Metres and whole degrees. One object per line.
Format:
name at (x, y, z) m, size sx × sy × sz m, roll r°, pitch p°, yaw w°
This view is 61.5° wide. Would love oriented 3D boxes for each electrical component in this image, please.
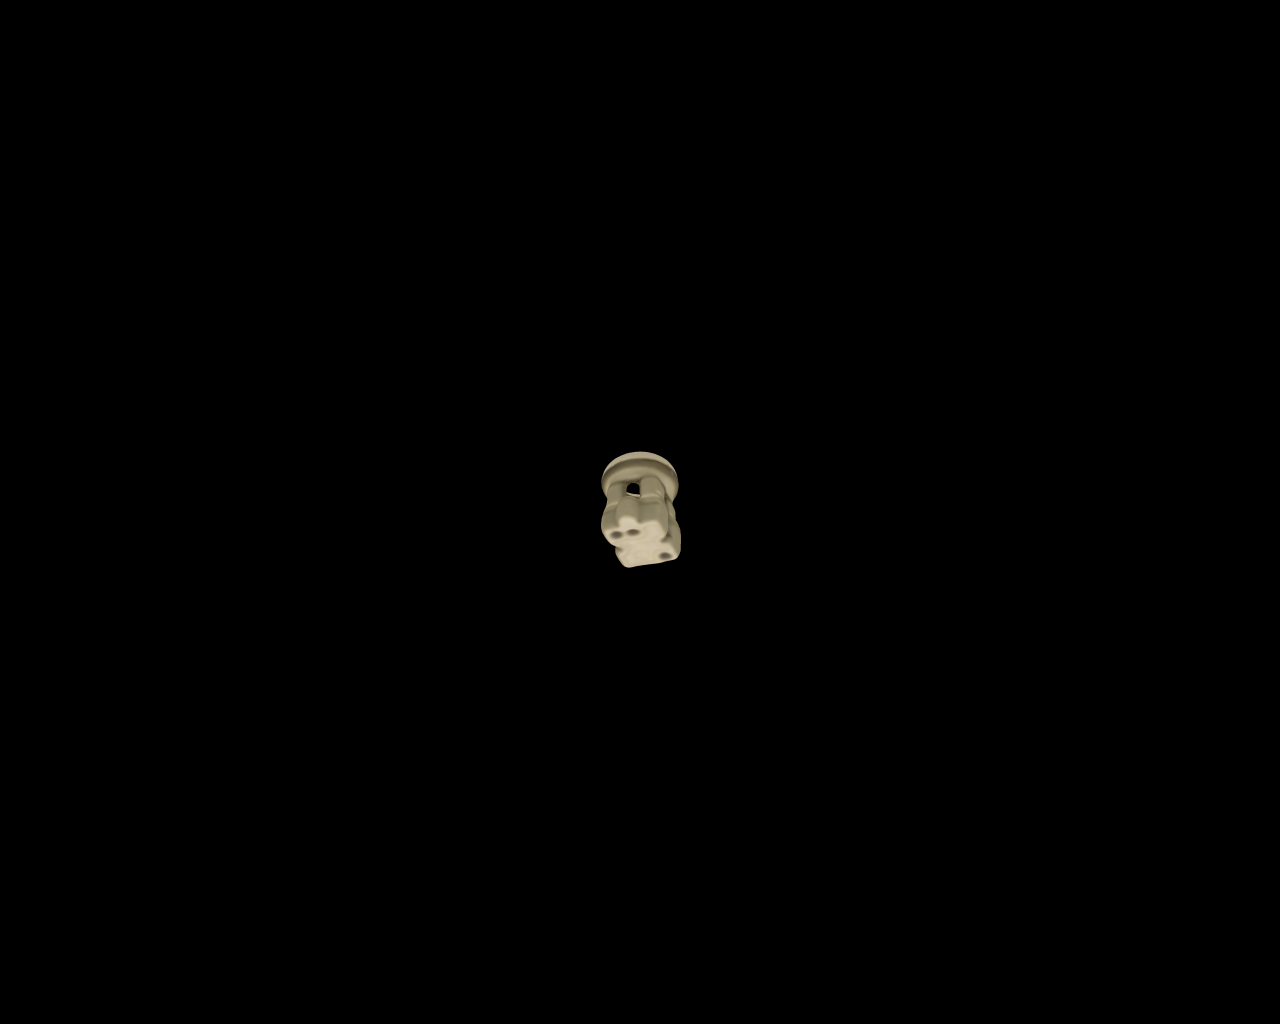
electrical component at (0.001, -0.003, 0.650) m, size 0.048 × 0.055 × 0.066 m, roll -11°, pitch -39°, yaw 14°
